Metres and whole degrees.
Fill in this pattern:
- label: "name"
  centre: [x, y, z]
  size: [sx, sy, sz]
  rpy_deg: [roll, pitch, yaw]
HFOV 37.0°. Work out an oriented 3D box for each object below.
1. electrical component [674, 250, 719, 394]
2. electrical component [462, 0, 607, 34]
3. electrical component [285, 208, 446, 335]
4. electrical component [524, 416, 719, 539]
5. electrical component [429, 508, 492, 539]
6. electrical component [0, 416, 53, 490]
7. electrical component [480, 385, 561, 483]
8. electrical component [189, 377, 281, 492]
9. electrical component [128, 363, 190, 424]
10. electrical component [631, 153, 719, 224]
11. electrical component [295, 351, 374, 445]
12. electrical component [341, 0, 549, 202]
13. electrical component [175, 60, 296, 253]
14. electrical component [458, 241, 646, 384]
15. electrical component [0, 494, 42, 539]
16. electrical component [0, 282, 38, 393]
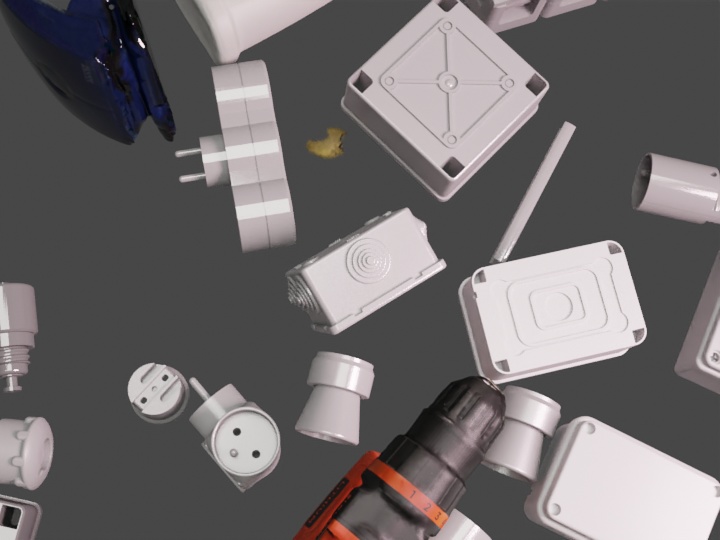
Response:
- label: "electrical component"
  centre: [0.298, 0.045, 0.768]
  size: [0.109, 0.056, 0.108]
  rpy_deg: [25, 77, 1]
- label: "electrical component"
  centre: [0.149, -0.246, 0.817]
  size: [0.150, 0.061, 0.089]
  rpy_deg: [-18, 80, -9]
- label: "electrical component"
  centre: [0.000, 0.000, 0.732]
  size: [0.100, 0.100, 0.048]
  rpy_deg: [-31, 94, -10]
- label: "electrical component"
  centre: [0.179, 0.157, 0.732]
  size: [0.113, 0.057, 0.078]
  rpy_deg: [26, 77, 1]
- label: "electrical component"
  centre: [0.047, 0.200, 0.718]
  size: [0.043, 0.043, 0.081]
  rpy_deg: [39, 77, 4]
- label: "electrical component"
  centre: [-0.238, 0.120, 0.712]
  size: [0.062, 0.048, 0.048]
  rpy_deg: [4, 77, 3]
- label: "electrical component"
  centre: [0.110, 0.113, 0.742]
  size: [0.045, 0.045, 0.055]
  rpy_deg: [23, 76, 1]
- label: "electrical component"
  centre: [-0.086, 0.103, 0.711]
  size: [0.044, 0.077, 0.079]
  rpy_deg: [-40, 82, -12]
- label: "electrical component"
  centre: [-0.137, 0.083, 0.727]
  size: [0.040, 0.046, 0.040]
  rpy_deg: [1, 77, -5]
- label: "electrical component"
  centre: [0.247, -0.057, 0.793]
  size: [0.081, 0.043, 0.043]
  rpy_deg: [12, 77, -2]
- label: "electrical component"
  centre: [-0.017, 0.088, 0.737]
  size: [0.045, 0.045, 0.055]
  rpy_deg: [14, 76, -2]
- label: "electrical component"
  centre: [0.061, -0.126, 0.786]
  size: [0.109, 0.056, 0.109]
  rpy_deg: [44, 77, 5]
- label: "electrical component"
  centre: [-0.093, -0.079, 0.764]
  size: [0.074, 0.052, 0.138]
  rpy_deg: [-10, 78, -7]
- label: "electrical component"
  centre: [0.133, 0.031, 0.756]
  size: [0.113, 0.057, 0.078]
  rpy_deg: [-12, 79, -7]
- label: "electrical component"
  centre: [-0.274, 0.191, 0.686]
  size: [0.109, 0.056, 0.108]
  rpy_deg: [13, 77, -2]
- label: "electrical component"
  centre: [-0.239, 0.044, 0.730]
  size: [0.040, 0.040, 0.078]
  rpy_deg: [-8, 78, -7]
